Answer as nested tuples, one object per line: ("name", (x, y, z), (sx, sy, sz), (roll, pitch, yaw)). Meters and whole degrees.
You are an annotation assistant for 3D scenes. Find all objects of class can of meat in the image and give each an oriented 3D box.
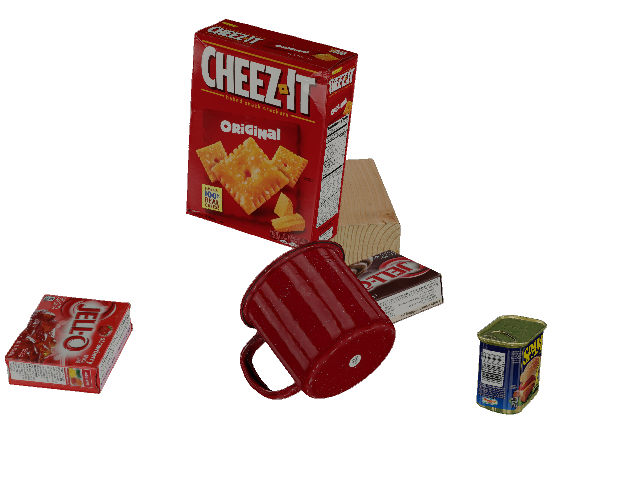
("can of meat", (0.213, 0.138, 1.195), (0.058, 0.084, 0.101), (9, 15, 27))

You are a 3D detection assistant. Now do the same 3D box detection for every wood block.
("wood block", (0.041, -0.026, 1.398), (0.090, 0.090, 0.206), (-2, 27, -6))

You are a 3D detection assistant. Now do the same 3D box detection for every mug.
("mug", (-0.008, 0.068, 0.780), (0.117, 0.081, 0.093), (-41, -29, 4))

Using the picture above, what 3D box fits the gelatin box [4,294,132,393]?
("gelatin box", (-0.195, 0.079, 0.837), (0.073, 0.030, 0.089), (5, 32, 7))

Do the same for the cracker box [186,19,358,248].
("cracker box", (-0.057, -0.109, 1.139), (0.164, 0.214, 0.072), (19, 31, 21))

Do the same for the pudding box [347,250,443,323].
("pudding box", (0.052, 0.052, 1.067), (0.113, 0.039, 0.090), (-22, 24, -25))
